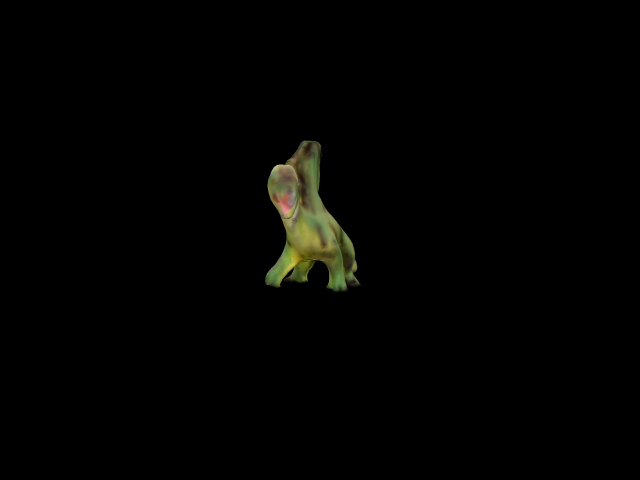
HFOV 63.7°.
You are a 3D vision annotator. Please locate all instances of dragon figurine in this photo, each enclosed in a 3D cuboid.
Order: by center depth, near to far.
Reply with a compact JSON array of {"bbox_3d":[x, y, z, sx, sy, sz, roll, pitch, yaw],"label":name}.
[{"bbox_3d":[0.003,-0.043,0.850,0.122,0.242,0.411,0,2,16],"label":"dragon figurine"}]
